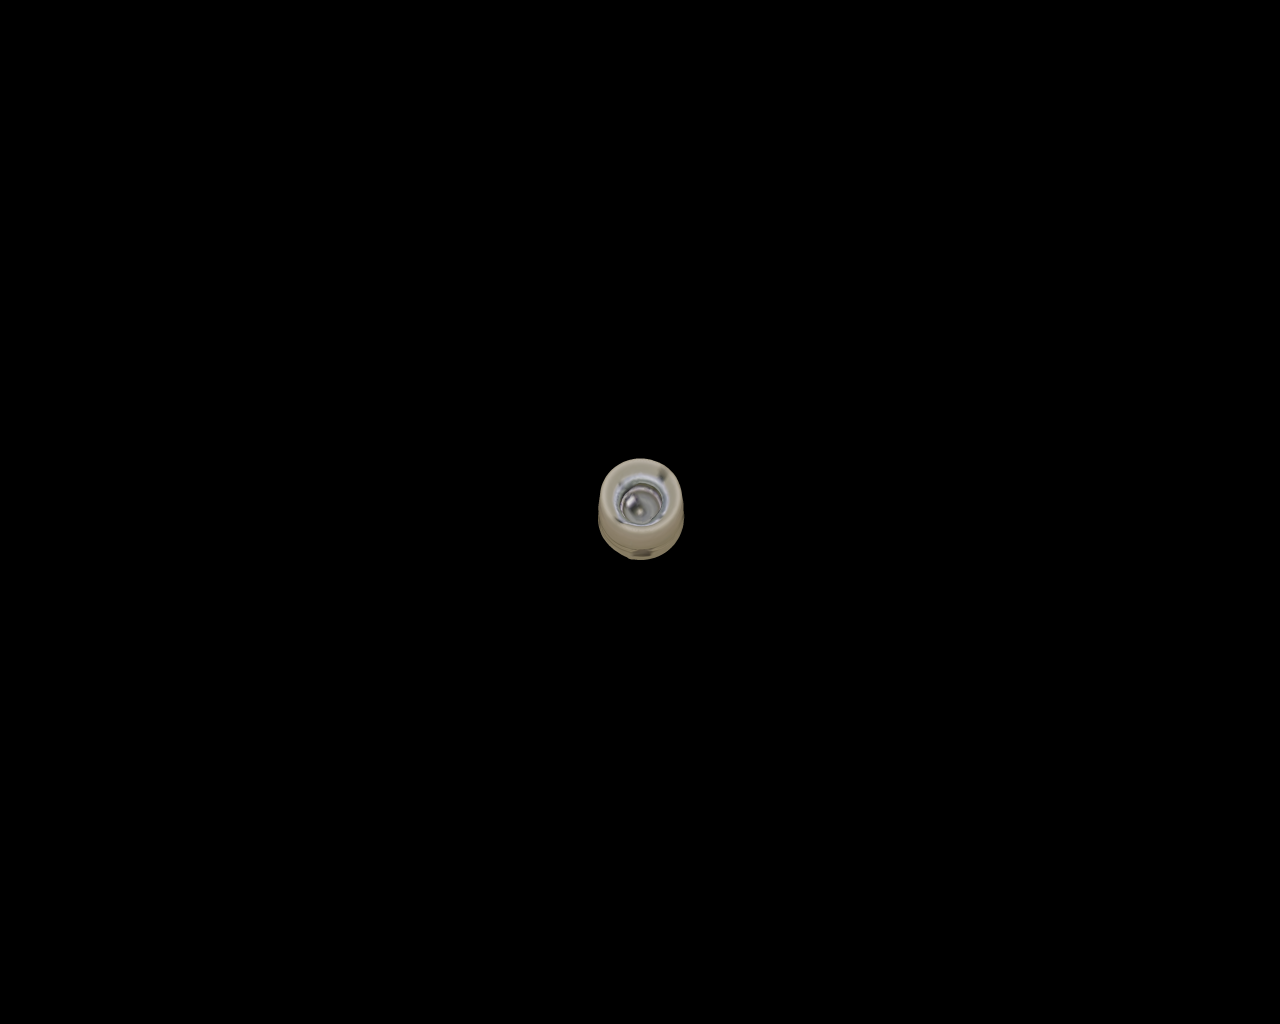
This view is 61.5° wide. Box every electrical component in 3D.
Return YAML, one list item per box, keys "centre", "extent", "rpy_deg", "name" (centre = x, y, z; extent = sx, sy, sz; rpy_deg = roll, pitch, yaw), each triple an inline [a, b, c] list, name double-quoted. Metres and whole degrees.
- centre: [0.001, -0.003, 0.650]
  extent: [0.055, 0.055, 0.047]
  rpy_deg: [0, -19, 0]
  name: "electrical component"
